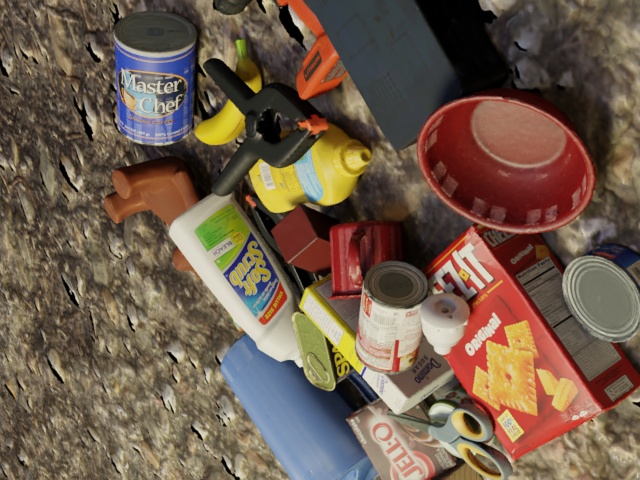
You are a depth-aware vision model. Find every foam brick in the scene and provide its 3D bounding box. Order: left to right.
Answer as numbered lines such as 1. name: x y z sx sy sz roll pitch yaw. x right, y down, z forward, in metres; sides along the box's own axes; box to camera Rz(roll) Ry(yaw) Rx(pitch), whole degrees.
1. foam brick: -0.008 0.002 1.226 0.051 0.078 0.053 -39 56 21

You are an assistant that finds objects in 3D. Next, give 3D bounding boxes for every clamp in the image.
1. clamp: -0.068 -0.120 1.214 0.210 0.036 0.164 15 110 48
2. clamp: -0.029 0.001 1.323 0.171 0.039 0.120 54 145 6

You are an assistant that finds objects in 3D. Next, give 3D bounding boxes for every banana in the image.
1. banana: -0.110 -0.164 1.326 0.198 0.037 0.069 -52 49 52

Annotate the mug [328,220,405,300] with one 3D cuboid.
1. mug: 0.049 0.022 1.161 0.093 0.117 0.081 -4 86 18

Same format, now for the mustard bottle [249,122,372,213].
1. mustard bottle: -0.007 -0.086 1.217 0.192 0.058 0.096 -5 103 54

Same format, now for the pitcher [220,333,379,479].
1. pitcher: -0.017 0.219 1.394 0.243 0.149 0.145 50 160 24

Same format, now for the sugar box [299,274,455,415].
1. sugar box: 0.068 0.108 1.220 0.176 0.093 0.048 49 145 21

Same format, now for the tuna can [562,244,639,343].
1. tuna can: 0.264 0.047 0.966 0.086 0.033 0.086 32 136 37

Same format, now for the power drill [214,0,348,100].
1. power drill: -0.036 -0.248 1.145 0.188 0.057 0.185 57 146 8

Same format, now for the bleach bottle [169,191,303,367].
1. bleach bottle: -0.081 0.056 1.365 0.251 0.102 0.068 51 157 8

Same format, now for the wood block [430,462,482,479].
1. wood block: 0.125 0.352 1.313 0.090 0.090 0.206 58 146 6

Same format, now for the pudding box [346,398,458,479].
1. pudding box: 0.099 0.238 1.274 0.090 0.039 0.113 -32 83 12

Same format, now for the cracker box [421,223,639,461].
1. cracker box: 0.192 0.095 1.062 0.214 0.072 0.164 56 147 11

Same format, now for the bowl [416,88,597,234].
1. bowl: 0.171 -0.081 0.954 0.162 0.055 0.162 17 141 14

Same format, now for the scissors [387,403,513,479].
1. scissors: 0.130 0.195 1.159 0.202 0.016 0.096 27 137 48

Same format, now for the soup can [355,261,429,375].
1. soup can: 0.073 0.080 1.095 0.069 0.068 0.102 39 143 31

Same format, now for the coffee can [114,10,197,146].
1. coffee can: -0.210 -0.207 1.366 0.103 0.102 0.140 39 140 31

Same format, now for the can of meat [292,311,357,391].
1. can of meat: 0.022 0.118 1.295 0.058 0.083 0.102 12 122 49
